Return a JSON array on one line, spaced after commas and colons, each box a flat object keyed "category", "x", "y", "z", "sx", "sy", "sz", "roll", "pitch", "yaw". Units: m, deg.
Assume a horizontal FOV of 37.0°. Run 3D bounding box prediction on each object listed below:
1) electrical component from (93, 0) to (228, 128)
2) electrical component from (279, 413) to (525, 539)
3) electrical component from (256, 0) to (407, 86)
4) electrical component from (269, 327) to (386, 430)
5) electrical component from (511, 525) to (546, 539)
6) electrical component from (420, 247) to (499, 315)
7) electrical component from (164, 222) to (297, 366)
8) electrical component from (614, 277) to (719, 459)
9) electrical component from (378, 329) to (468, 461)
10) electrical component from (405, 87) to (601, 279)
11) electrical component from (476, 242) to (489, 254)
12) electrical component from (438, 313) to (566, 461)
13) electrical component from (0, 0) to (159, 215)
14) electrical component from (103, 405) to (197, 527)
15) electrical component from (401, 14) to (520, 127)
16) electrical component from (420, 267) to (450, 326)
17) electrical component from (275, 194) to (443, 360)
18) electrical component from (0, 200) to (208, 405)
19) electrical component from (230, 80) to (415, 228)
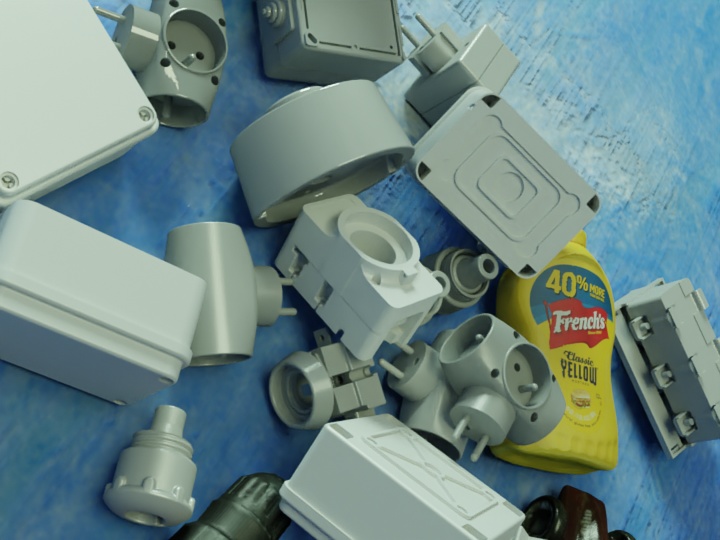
[{"category": "electrical component", "x": -0.124, "y": -0.135, "z": 0.644, "sx": 0.079, "sy": 0.044, "sz": 0.077, "roll": 16, "pitch": 67, "yaw": -30}, {"category": "electrical component", "x": 0.026, "y": 0.135, "z": 0.606, "sx": 0.109, "sy": 0.056, "sz": 0.109, "roll": 35, "pitch": 8, "yaw": 19}, {"category": "electrical component", "x": -0.027, "y": -0.159, "z": 0.709, "sx": 0.096, "sy": 0.061, "sz": 0.061, "roll": 1, "pitch": 76, "yaw": -35}, {"category": "electrical component", "x": -0.022, "y": 0.070, "z": 0.655, "sx": 0.055, "sy": 0.048, "sz": 0.066, "roll": -12, "pitch": 83, "yaw": -44}, {"category": "electrical component", "x": 0.071, "y": 0.221, "z": 0.657, "sx": 0.063, "sy": 0.079, "sz": 0.121, "roll": 57, "pitch": 47, "yaw": -45}, {"category": "electrical component", "x": 0.067, "y": 0.005, "z": 0.725, "sx": 0.043, "sy": 0.062, "sz": 0.043, "roll": 11, "pitch": 70, "yaw": -32}, {"category": "electrical component", "x": -0.073, "y": 0.015, "z": 0.635, "sx": 0.079, "sy": 0.044, "sz": 0.077, "roll": 2, "pitch": 75, "yaw": -35}, {"category": "electrical component", "x": 0.246, "y": 0.072, "z": 0.830, "sx": 0.079, "sy": 0.063, "sz": 0.121, "roll": -26, "pitch": 92, "yaw": -37}, {"category": "electrical component", "x": 0.045, "y": 0.072, "z": 0.700, "sx": 0.079, "sy": 0.044, "sz": 0.077, "roll": 37, "pitch": 58, "yaw": -21}, {"category": "electrical component", "x": 0.094, "y": -0.059, "z": 0.720, "sx": 0.113, "sy": 0.057, "sz": 0.078, "roll": 43, "pitch": 96, "yaw": -12}, {"category": "electrical component", "x": 0.105, "y": -0.039, "z": 0.778, "sx": 0.048, "sy": 0.048, "sz": 0.062, "roll": 35, "pitch": 71, "yaw": -22}, {"category": "electrical component", "x": 0.081, "y": 0.081, "z": 0.665, "sx": 0.077, "sy": 0.044, "sz": 0.079, "roll": 48, "pitch": 55, "yaw": -18}, {"category": "electrical component", "x": -0.185, "y": -0.096, "z": 0.582, "sx": 0.109, "sy": 0.056, "sz": 0.108, "roll": -35, "pitch": 97, "yaw": -37}, {"category": "electrical component", "x": -0.109, "y": 0.105, "z": 0.583, "sx": 0.048, "sy": 0.048, "sz": 0.062, "roll": 26, "pitch": 55, "yaw": -26}, {"category": "electrical component", "x": 0.060, "y": -0.149, "z": 0.764, "sx": 0.077, "sy": 0.066, "sz": 0.047, "roll": 45, "pitch": 56, "yaw": -16}, {"category": "electrical component", "x": 0.033, "y": 0.016, "z": 0.698, "sx": 0.043, "sy": 0.062, "sz": 0.043, "roll": 10, "pitch": 71, "yaw": -32}, {"category": "electrical component", "x": 0.000, "y": 0.000, "z": 0.657, "sx": 0.050, "sy": 0.055, "sz": 0.089, "roll": -18, "pitch": 58, "yaw": -46}, {"category": "electrical component", "x": -0.147, "y": 0.021, "z": 0.560, "sx": 0.113, "sy": 0.078, "sz": 0.057, "roll": 27, "pitch": 59, "yaw": -26}, {"category": "electrical component", "x": -0.028, "y": -0.076, "z": 0.658, "sx": 0.108, "sy": 0.108, "sz": 0.060, "roll": -20, "pitch": 82, "yaw": -37}]
